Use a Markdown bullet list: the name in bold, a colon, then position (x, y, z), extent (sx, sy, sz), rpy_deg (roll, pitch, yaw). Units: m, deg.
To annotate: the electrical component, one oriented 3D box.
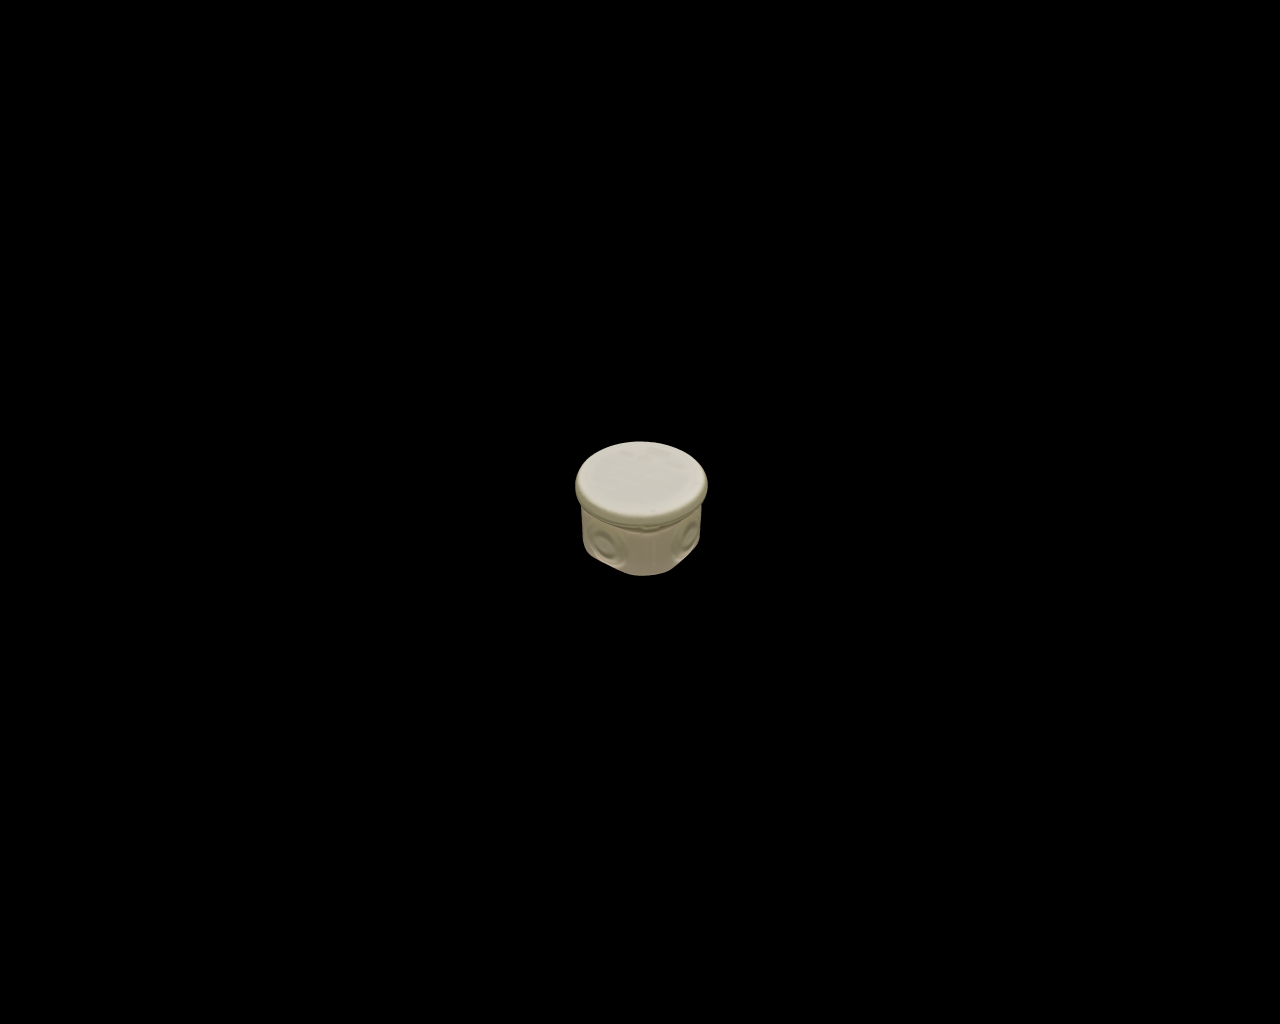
- **electrical component**: position (0.001, -0.003, 0.650), extent (0.080, 0.050, 0.080), rpy_deg (0, 38, 0)
